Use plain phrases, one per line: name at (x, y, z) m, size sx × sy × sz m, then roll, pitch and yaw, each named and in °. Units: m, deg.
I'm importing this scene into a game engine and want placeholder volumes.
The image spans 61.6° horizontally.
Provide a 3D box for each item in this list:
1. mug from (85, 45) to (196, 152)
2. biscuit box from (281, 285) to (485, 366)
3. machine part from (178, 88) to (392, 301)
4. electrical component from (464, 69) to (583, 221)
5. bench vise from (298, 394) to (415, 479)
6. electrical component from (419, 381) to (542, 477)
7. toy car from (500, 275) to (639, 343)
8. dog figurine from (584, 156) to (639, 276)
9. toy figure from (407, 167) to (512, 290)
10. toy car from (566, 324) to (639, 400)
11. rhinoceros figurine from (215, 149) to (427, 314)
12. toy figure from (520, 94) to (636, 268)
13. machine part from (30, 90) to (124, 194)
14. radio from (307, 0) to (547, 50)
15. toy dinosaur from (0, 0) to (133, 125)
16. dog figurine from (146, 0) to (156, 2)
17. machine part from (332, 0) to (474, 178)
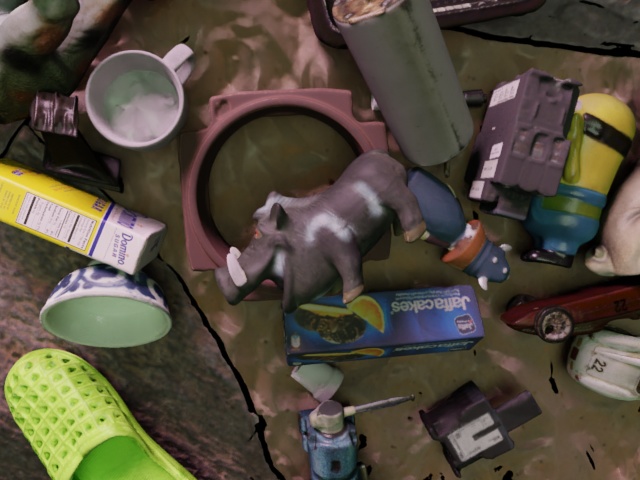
mug at (-0.158, -0.132, 0.504) m, size 0.081 × 0.107 × 0.109 m, roll 34°, pitch 87°, yaw -10°
biscuit box at (0.063, 0.089, 0.560) m, size 0.203 × 0.062 × 0.059 m, roll -5°, pitch 65°, yaw -4°
machine part at (-0.033, -0.044, 0.536) m, size 0.202 × 0.087 × 0.200 m, roll -3°, pitch 98°, yaw -4°
electrical component at (0.192, -0.088, 0.527) m, size 0.058 × 0.115 × 0.134 m, roll 14°, pitch 98°, yaw -1°
bench vise at (0.025, 0.283, 0.522) m, size 0.129 × 0.241 × 0.223 m, roll 5°, pitch 114°, yaw -8°
electrical component at (0.181, 0.201, 0.604) m, size 0.119 × 0.048 × 0.074 m, roll -34°, pitch 99°, yaw 2°
toy car at (0.296, 0.070, 0.569) m, size 0.202 × 0.089 × 0.053 m, roll -15°, pitch 96°, yaw -2°
dog figurine at (0.342, -0.068, 0.555) m, size 0.172 × 0.121 × 0.190 m, roll -15°, pitch 88°, yaw -11°
toy figure at (0.140, -0.011, 0.566) m, size 0.064 × 0.058 × 0.154 m, roll -44°, pitch 103°, yaw 9°
toy car at (0.377, 0.150, 0.603) m, size 0.202 × 0.056 × 0.073 m, roll 16°, pitch 97°, yaw -5°
rhinoceros figurine at (-0.001, -0.001, 0.464) m, size 0.190 × 0.073 × 0.112 m, roll -36°, pitch 100°, yaw 2°
toy figure at (0.260, -0.060, 0.554) m, size 0.089 × 0.082 × 0.180 m, roll 9°, pitch 94°, yaw -16°
machine part at (-0.227, -0.084, 0.497) m, size 0.084 × 0.139 × 0.039 m, roll 22°, pitch 68°, yaw -3°
radio at (0.094, -0.263, 0.502) m, size 0.230 × 0.073 × 0.130 m, roll -11°, pitch 116°, yaw -1°
toy dinosaur at (-0.302, -0.159, 0.465) m, size 0.405 × 0.192 × 0.131 m, roll -6°, pitch 61°, yaw -6°
dog figurine at (-0.158, -0.330, 0.476) m, size 0.219 × 0.108 × 0.191 m, roll -32°, pitch 100°, yaw 5°
machine part at (0.080, -0.149, 0.482) m, size 0.079 × 0.079 × 0.243 m, roll -37°, pitch 132°, yaw 3°
